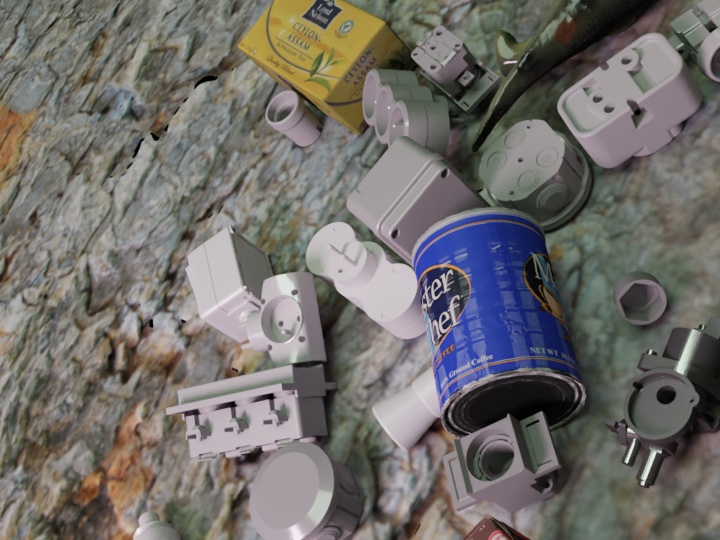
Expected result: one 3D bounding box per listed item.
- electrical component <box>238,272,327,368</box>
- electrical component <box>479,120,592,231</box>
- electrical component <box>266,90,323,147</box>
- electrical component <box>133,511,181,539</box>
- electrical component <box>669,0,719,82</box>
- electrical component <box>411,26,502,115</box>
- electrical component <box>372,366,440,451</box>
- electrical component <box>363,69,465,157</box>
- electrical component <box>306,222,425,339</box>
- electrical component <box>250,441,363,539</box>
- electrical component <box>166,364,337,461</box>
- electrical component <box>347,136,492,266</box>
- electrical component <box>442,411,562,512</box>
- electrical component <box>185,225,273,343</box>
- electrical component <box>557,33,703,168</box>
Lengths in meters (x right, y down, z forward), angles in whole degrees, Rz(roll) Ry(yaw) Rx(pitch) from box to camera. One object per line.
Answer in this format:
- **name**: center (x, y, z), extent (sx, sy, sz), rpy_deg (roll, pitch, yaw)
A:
- **electrical component**: center (-0.071, 0.049, 0.923), extent (0.079, 0.044, 0.077), rpy_deg (-16, 75, 27)
- **electrical component**: center (0.139, -0.075, 0.854), extent (0.080, 0.051, 0.080), rpy_deg (-19, 54, 28)
- **electrical component**: center (-0.064, -0.148, 1.057), extent (0.040, 0.046, 0.040), rpy_deg (-19, 54, 28)
- **electrical component**: center (-0.173, 0.233, 0.912), extent (0.048, 0.048, 0.062), rpy_deg (-43, 39, 9)
- **electrical component**: center (0.273, -0.174, 0.817), extent (0.066, 0.048, 0.055), rpy_deg (-34, 40, 16)
- **electrical component**: center (0.082, -0.179, 0.953), extent (0.042, 0.064, 0.081), rpy_deg (-47, 46, 6)
- **electrical component**: center (0.048, 0.102, 0.824), extent (0.065, 0.044, 0.044), rpy_deg (-40, 47, 5)
- **electrical component**: center (0.055, -0.136, 0.949), extent (0.138, 0.074, 0.052), rpy_deg (-118, 33, -58)
- **electrical component**: center (0.000, 0.000, 0.899), extent (0.052, 0.074, 0.138), rpy_deg (-53, 46, -1)
- **electrical component**: center (-0.042, 0.179, 0.838), extent (0.080, 0.051, 0.080), rpy_deg (-19, 54, 28)
- **electrical component**: center (-0.089, 0.121, 0.900), extent (0.121, 0.079, 0.063), rpy_deg (-15, 78, 30)
- **electrical component**: center (0.055, -0.042, 0.855), extent (0.078, 0.113, 0.057), rpy_deg (-51, 46, 1)
- **electrical component**: center (0.103, 0.136, 0.744), extent (0.081, 0.064, 0.042), rpy_deg (-28, 51, 22)
- **electrical component**: center (-0.116, 0.020, 0.984), extent (0.061, 0.062, 0.096), rpy_deg (-34, 48, 17)
- **electrical component**: center (0.209, -0.126, 0.825), extent (0.095, 0.059, 0.053), rpy_deg (-35, 48, 15)
